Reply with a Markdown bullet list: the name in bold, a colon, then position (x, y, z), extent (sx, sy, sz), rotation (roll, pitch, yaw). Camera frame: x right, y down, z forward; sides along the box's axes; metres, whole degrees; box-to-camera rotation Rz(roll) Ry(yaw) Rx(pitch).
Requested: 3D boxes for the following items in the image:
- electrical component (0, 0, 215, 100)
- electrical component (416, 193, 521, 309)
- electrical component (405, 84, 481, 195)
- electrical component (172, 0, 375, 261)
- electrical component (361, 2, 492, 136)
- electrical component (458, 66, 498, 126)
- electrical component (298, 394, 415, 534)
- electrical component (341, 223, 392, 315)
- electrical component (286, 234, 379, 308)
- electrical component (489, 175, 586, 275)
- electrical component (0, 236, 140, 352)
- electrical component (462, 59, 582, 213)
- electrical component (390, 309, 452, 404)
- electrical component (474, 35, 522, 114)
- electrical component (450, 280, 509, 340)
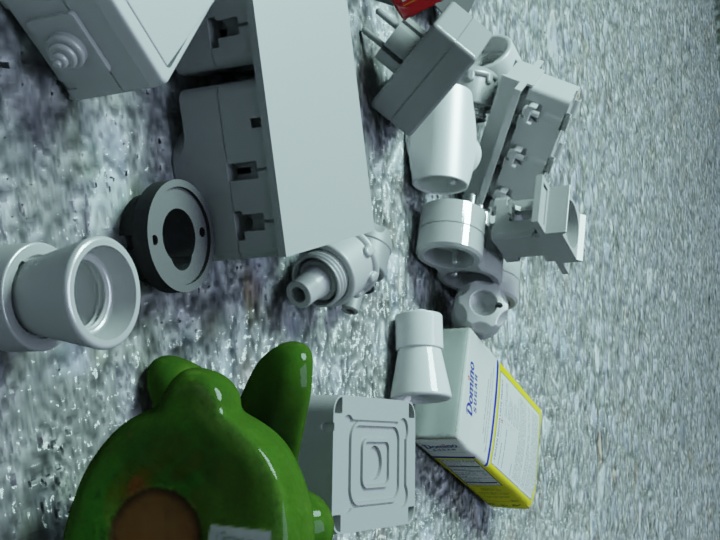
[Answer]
- **electrical component**: position (-0.106, -0.122, 0.475), extent (0.061, 0.061, 0.096), rotation (61, 36, -41)
- **electrical component**: position (0.092, -0.025, 0.871), extent (0.138, 0.052, 0.073), rotation (43, 49, -54)
- **electrical component**: position (0.071, -0.097, 0.850), extent (0.079, 0.044, 0.077), rotation (31, 59, -59)
- **electrical component**: position (-0.052, -0.104, 0.584), extent (0.105, 0.060, 0.186), rotation (-20, 104, -63)
- **electrical component**: position (0.036, -0.154, 0.764), extent (0.076, 0.083, 0.047), rotation (38, 40, -5)
- **electrical component**: position (0.089, -0.137, 0.892), extent (0.048, 0.048, 0.062), rotation (8, 87, -63)
- **electrical component**: position (-0.016, 0.113, 0.632), extent (0.113, 0.057, 0.078), rotation (18, 70, -62)
- **electrical component**: position (0.000, 0.000, 0.705), extent (0.035, 0.035, 0.061), rotation (51, 46, -50)
- **electrical component**: position (-0.021, 0.003, 0.653), extent (0.062, 0.048, 0.048), rotation (-37, 120, -52)
- **electrical component**: position (0.137, -0.033, 0.829), extent (0.081, 0.064, 0.042), rotation (49, 45, -49)
- **electrical component**: position (-0.123, 0.010, 0.430), extent (0.045, 0.055, 0.045), rotation (15, 74, -62)
- **electrical component**: position (0.136, -0.104, 0.901), extent (0.078, 0.063, 0.121), rotation (-51, 160, -54)
- **electrical component**: position (0.043, 0.061, 0.777), extent (0.044, 0.044, 0.065), rotation (30, 56, -59)
- **electrical component**: position (0.118, -0.173, 0.943), extent (0.047, 0.055, 0.055), rotation (58, 38, -38)
- **electrical component**: position (0.093, 0.036, 0.860), extent (0.062, 0.043, 0.043), rotation (102, -4, -69)
